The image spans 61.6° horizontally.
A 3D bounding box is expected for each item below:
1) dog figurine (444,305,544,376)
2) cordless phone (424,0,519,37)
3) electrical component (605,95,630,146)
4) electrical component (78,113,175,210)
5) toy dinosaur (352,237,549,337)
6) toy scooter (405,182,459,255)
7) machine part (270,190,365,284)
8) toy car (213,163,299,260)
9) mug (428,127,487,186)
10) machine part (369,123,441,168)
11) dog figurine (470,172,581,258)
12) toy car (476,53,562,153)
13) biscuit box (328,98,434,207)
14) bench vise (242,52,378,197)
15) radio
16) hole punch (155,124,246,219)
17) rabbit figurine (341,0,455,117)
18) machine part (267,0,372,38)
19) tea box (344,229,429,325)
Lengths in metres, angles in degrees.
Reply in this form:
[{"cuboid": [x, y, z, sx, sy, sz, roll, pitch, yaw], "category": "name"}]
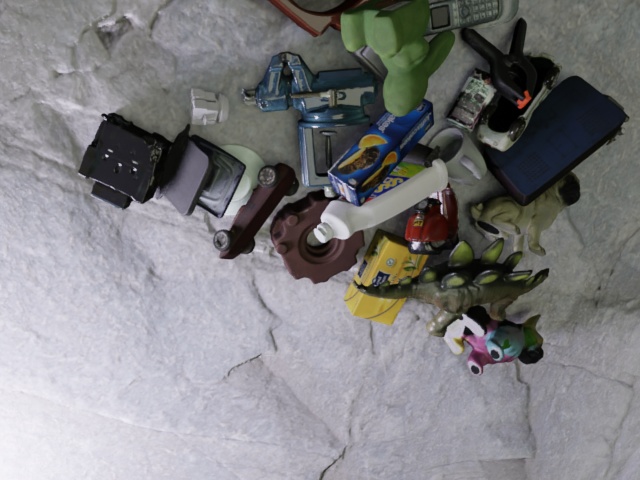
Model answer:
[{"cuboid": [0.387, 0.197, 1.168, 0.219, 0.192, 0.108, -13, 144, -40], "category": "dog figurine"}, {"cuboid": [0.224, -0.412, 0.873, 0.184, 0.089, 0.146, -15, 116, -3], "category": "cordless phone"}, {"cuboid": [0.562, -0.237, 1.056, 0.102, 0.045, 0.078, 33, 103, -25], "category": "electrical component"}, {"cuboid": [-0.310, -0.119, 0.855, 0.115, 0.058, 0.134, 25, 104, -3], "category": "electrical component"}, {"cuboid": [0.257, 0.084, 1.000, 0.471, 0.105, 0.198, -8, 142, -22], "category": "toy dinosaur"}, {"cuboid": [0.218, -0.043, 1.012, 0.184, 0.075, 0.135, -8, 100, -55], "category": "toy scooter"}, {"cuboid": [-0.002, -0.003, 1.003, 0.179, 0.056, 0.179, -6, 115, -14], "category": "machine part"}, {"cuboid": [-0.115, -0.050, 0.941, 0.053, 0.089, 0.202, 43, 103, 19], "category": "toy car"}, {"cuboid": [0.267, -0.144, 0.990, 0.107, 0.110, 0.080, 29, 98, -37], "category": "mug"}, {"cuboid": [0.138, -0.159, 0.931, 0.084, 0.139, 0.039, -63, 157, -24], "category": "machine part"}, {"cuboid": [0.410, -0.081, 1.069, 0.172, 0.121, 0.190, 33, 80, -16], "category": "dog figurine"}, {"cuboid": [0.355, -0.250, 0.961, 0.201, 0.074, 0.056, -55, 156, -7], "category": "toy car"}, {"cuboid": [0.103, -0.151, 0.879, 0.202, 0.059, 0.062, -48, 153, -11], "category": "biscuit box"}, {"cuboid": [-0.013, -0.186, 0.888, 0.224, 0.129, 0.240, -8, 110, -10], "category": "bench vise"}, {"cuboid": [0.423, -0.184, 0.993, 0.229, 0.131, 0.073, -39, 162, 2], "category": "radio"}, {"cuboid": [-0.197, -0.105, 0.886, 0.092, 0.116, 0.142, 2, 122, -50], "category": "hole punch"}, {"cuboid": [0.122, -0.281, 0.822, 0.159, 0.121, 0.170, -38, 130, -28], "category": "rabbit figurine"}, {"cuboid": [-0.001, -0.429, 0.803, 0.201, 0.087, 0.201, 32, 100, -25], "category": "machine part"}, {"cuboid": [0.129, 0.075, 1.064, 0.098, 0.068, 0.169, 16, 109, -22], "category": "tea box"}]
